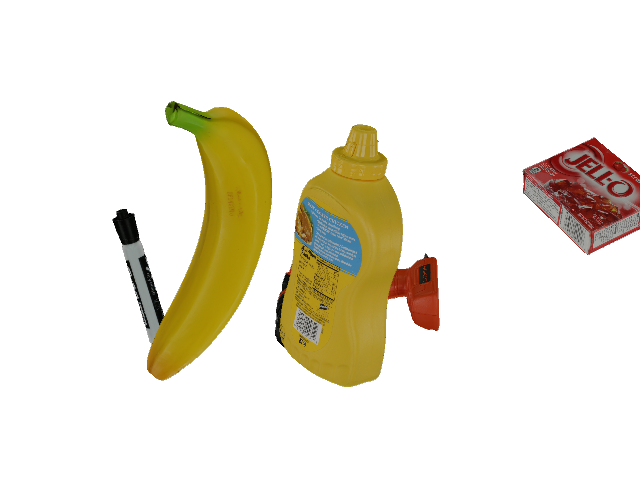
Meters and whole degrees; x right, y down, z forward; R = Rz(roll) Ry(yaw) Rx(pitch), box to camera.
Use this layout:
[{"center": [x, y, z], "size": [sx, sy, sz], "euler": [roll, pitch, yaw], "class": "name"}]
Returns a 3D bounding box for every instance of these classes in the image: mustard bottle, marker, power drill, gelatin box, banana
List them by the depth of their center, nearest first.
[{"center": [-0.063, -0.002, 0.604], "size": [0.069, 0.198, 0.037], "euler": [-9, 41, -23], "class": "banana"}, {"center": [0.018, 0.006, 0.801], "size": [0.058, 0.192, 0.096], "euler": [-9, 29, -35], "class": "mustard bottle"}, {"center": [0.217, -0.038, 0.854], "size": [0.073, 0.030, 0.089], "euler": [-24, 48, -16], "class": "gelatin box"}, {"center": [-0.153, 0.031, 0.912], "size": [0.020, 0.121, 0.020], "euler": [-12, 18, 4], "class": "marker"}, {"center": [0.044, 0.069, 1.237], "size": [0.188, 0.057, 0.184], "euler": [0, 27, 7], "class": "power drill"}]
